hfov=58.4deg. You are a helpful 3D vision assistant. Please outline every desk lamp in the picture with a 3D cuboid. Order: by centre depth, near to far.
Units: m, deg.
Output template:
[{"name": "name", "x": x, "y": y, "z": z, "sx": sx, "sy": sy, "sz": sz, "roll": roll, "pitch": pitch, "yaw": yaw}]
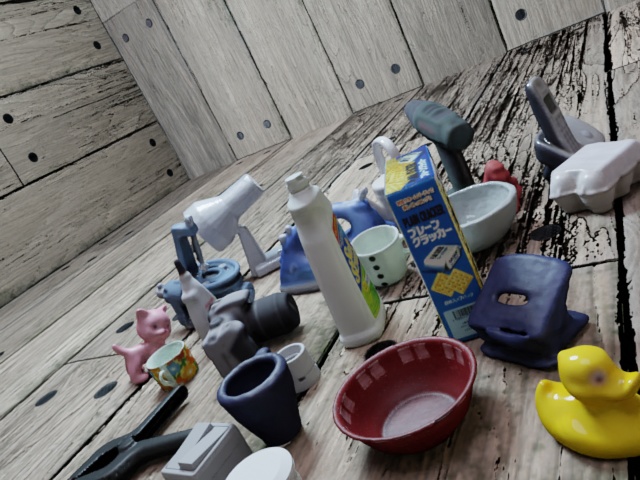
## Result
[{"name": "desk lamp", "x": -0.169, "y": -0.026, "z": 1.282, "sx": 0.203, "sy": 0.214, "sz": 0.117, "roll": -27, "pitch": 18, "yaw": -3}]

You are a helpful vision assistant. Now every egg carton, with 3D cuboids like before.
[{"name": "egg carton", "x": 0.429, "y": -0.100, "z": 0.881, "sx": 0.150, "sy": 0.069, "sz": 0.107, "roll": -35, "pitch": 19, "yaw": -25}]

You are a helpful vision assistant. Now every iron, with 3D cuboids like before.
[{"name": "iron", "x": 0.010, "y": 0.004, "z": 1.062, "sx": 0.257, "sy": 0.142, "sz": 0.119, "roll": -21, "pitch": 18, "yaw": 18}]

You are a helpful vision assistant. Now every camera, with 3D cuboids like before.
[{"name": "camera", "x": -0.109, "y": 0.134, "z": 0.928, "sx": 0.136, "sy": 0.101, "sz": 0.143, "roll": -23, "pitch": 18, "yaw": 12}]

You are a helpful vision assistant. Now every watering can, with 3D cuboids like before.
[{"name": "watering can", "x": 0.143, "y": -0.102, "z": 1.084, "sx": 0.173, "sy": 0.194, "sz": 0.100, "roll": -37, "pitch": 20, "yaw": -30}]

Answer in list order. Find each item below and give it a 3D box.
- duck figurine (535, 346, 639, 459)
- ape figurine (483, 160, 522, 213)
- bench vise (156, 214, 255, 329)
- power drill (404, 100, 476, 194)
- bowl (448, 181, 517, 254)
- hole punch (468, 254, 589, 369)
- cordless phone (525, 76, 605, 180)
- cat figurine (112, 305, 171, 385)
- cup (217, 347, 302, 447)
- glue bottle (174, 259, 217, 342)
[{"name": "duck figurine", "x": 0.228, "y": 0.128, "z": 0.486, "sx": 0.078, "sy": 0.086, "sz": 0.104, "roll": -38, "pitch": 21, "yaw": -33}, {"name": "ape figurine", "x": 0.311, "y": -0.095, "z": 0.996, "sx": 0.078, "sy": 0.092, "sz": 0.076, "roll": -32, "pitch": 18, "yaw": -15}, {"name": "bench vise", "x": -0.257, "y": 0.067, "z": 1.132, "sx": 0.207, "sy": 0.220, "sz": 0.121, "roll": -23, "pitch": 18, "yaw": 10}, {"name": "power drill", "x": 0.245, "y": -0.174, "z": 1.122, "sx": 0.075, "sy": 0.209, "sz": 0.229, "roll": -28, "pitch": 18, "yaw": -4}, {"name": "bowl", "x": 0.243, "y": -0.025, "z": 0.921, "sx": 0.167, "sy": 0.075, "sz": 0.167, "roll": -24, "pitch": 18, "yaw": 8}, {"name": "hole punch", "x": 0.225, "y": 0.076, "z": 0.633, "sx": 0.101, "sy": 0.091, "sz": 0.108, "roll": -36, "pitch": 20, "yaw": -27}, {"name": "cordless phone", "x": 0.428, "y": -0.216, "z": 1.021, "sx": 0.093, "sy": 0.185, "sz": 0.148, "roll": -10, "pitch": 24, "yaw": 42}, {"name": "cat figurine", "x": -0.322, "y": 0.182, "z": 1.065, "sx": 0.128, "sy": 0.118, "sz": 0.067, "roll": -35, "pitch": 19, "yaw": -24}, {"name": "cup", "x": -0.062, "y": 0.194, "z": 0.699, "sx": 0.091, "sy": 0.095, "sz": 0.118, "roll": -22, "pitch": 18, "yaw": 13}, {"name": "glue bottle", "x": -0.218, "y": 0.110, "z": 1.031, "sx": 0.037, "sy": 0.173, "sz": 0.078, "roll": -21, "pitch": 18, "yaw": 17}]
